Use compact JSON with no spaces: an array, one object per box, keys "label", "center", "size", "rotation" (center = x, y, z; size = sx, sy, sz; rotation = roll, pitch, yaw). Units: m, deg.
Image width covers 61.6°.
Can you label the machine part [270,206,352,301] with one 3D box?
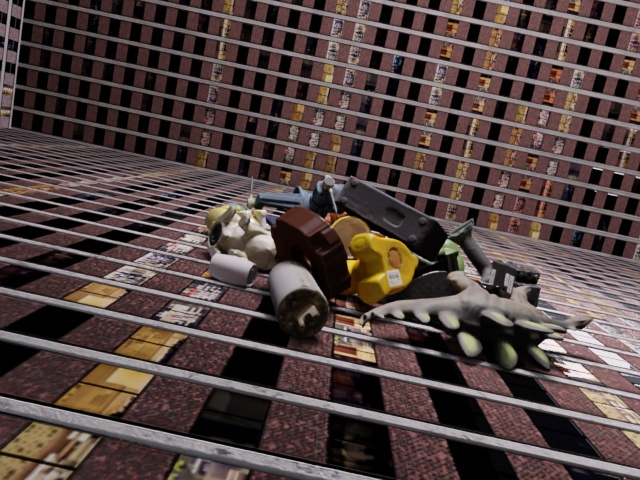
[{"label":"machine part","center":[-0.019,0.028,0.952],"size":[0.056,0.179,0.180],"rotation":[-32,33,-27]}]

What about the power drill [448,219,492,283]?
[{"label":"power drill","center":[0.401,0.053,1.337],"size":[0.086,0.207,0.232],"rotation":[-29,-1,23]}]

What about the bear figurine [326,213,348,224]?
[{"label":"bear figurine","center":[0.020,-0.069,1.504],"size":[0.196,0.132,0.120],"rotation":[-20,-19,22]}]

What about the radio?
[{"label":"radio","center":[0.148,-0.045,1.131],"size":[0.230,0.073,0.131],"rotation":[30,0,25]}]

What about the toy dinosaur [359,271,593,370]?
[{"label":"toy dinosaur","center":[0.267,0.130,0.896],"size":[0.471,0.105,0.199],"rotation":[5,15,-15]}]

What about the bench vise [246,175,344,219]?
[{"label":"bench vise","center":[-0.058,-0.090,1.336],"size":[0.241,0.129,0.223],"rotation":[5,-16,-15]}]

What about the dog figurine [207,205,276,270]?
[{"label":"dog figurine","center":[-0.125,0.018,1.132],"size":[0.190,0.121,0.173],"rotation":[22,5,-38]}]

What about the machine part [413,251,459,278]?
[{"label":"machine part","center":[0.231,0.073,1.093],"size":[0.139,0.084,0.039],"rotation":[-15,20,-24]}]

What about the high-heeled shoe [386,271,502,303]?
[{"label":"high-heeled shoe","center":[0.247,0.120,1.075],"size":[0.249,0.086,0.145],"rotation":[-3,-20,-3]}]

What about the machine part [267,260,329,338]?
[{"label":"machine part","center":[-0.039,0.087,0.836],"size":[0.079,0.079,0.243],"rotation":[10,10,-13]}]

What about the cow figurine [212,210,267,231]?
[{"label":"cow figurine","center":[-0.187,-0.015,1.236],"size":[0.068,0.098,0.167],"rotation":[-5,-4,-41]}]

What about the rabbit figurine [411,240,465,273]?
[{"label":"rabbit figurine","center":[0.229,0.060,1.219],"size":[0.170,0.121,0.159],"rotation":[25,30,-10]}]

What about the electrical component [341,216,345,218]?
[{"label":"electrical component","center":[0.088,-0.001,1.247],"size":[0.075,0.047,0.119],"rotation":[14,31,-34]}]

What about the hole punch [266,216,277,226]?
[{"label":"hole punch","center":[-0.077,-0.012,1.239],"size":[0.116,0.092,0.142],"rotation":[-9,13,-19]}]

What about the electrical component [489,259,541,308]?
[{"label":"electrical component","center":[0.413,0.110,1.146],"size":[0.058,0.114,0.134],"rotation":[6,11,-12]}]

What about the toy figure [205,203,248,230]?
[{"label":"toy figure","center":[-0.241,-0.054,1.401],"size":[0.089,0.082,0.180],"rotation":[1,14,1]}]

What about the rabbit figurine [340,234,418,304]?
[{"label":"rabbit figurine","center":[0.087,0.054,1.013],"size":[0.173,0.122,0.162],"rotation":[-26,-6,42]}]
